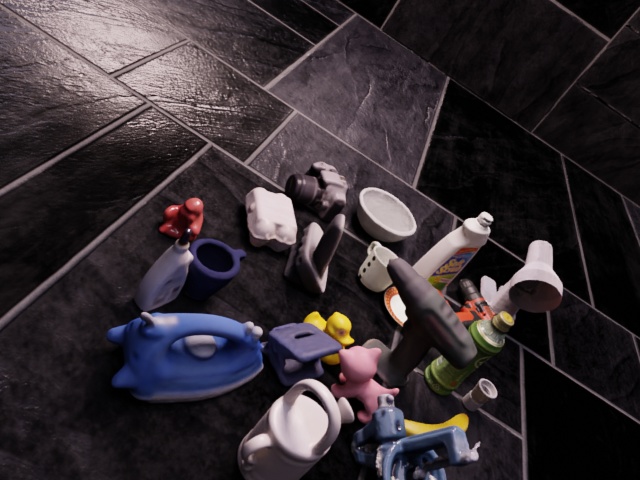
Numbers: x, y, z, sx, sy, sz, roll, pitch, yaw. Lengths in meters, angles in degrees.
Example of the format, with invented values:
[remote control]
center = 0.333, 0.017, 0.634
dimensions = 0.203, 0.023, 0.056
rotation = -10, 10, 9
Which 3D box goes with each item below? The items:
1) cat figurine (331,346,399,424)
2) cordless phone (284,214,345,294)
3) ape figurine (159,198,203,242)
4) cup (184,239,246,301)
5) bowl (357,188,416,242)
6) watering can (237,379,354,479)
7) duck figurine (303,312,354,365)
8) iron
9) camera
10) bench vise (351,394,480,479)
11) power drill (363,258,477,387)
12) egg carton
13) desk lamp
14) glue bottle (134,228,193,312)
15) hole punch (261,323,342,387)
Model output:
[cat figurine]
center = 0.078, 0.239, 0.996
dimensions = 0.127, 0.117, 0.067
rotation = 40, 35, 6
[cordless phone]
center = 0.011, 0.004, 1.157
dimensions = 0.094, 0.185, 0.147
rotation = 25, 36, -15
[ape figurine]
center = -0.249, -0.043, 1.074
dimensions = 0.076, 0.092, 0.077
rotation = -14, 58, -48
[cup]
center = -0.189, 0.057, 1.004
dimensions = 0.118, 0.095, 0.091
rotation = -16, 59, -49
[bowl]
center = 0.154, -0.050, 1.441
dimensions = 0.168, 0.074, 0.167
rotation = 23, 36, -18
[watering can]
center = -0.028, 0.265, 0.806
dimensions = 0.101, 0.194, 0.173
rotation = 43, 35, 11
[duck figurine]
center = 0.020, 0.168, 1.059
dimensions = 0.078, 0.086, 0.104
rotation = -17, 60, -49
[iron]
center = -0.174, 0.157, 0.858
dimensions = 0.259, 0.141, 0.118
rotation = 7, 43, -35
[camera]
center = -0.011, -0.133, 1.376
dimensions = 0.137, 0.100, 0.143
rotation = 12, 41, -31
[bench vise]
center = 0.132, 0.318, 0.858
dimensions = 0.122, 0.219, 0.207
rotation = -4, 50, -43
[power drill]
center = 0.167, 0.171, 1.072
dimensions = 0.229, 0.208, 0.076
rotation = 42, 35, 9
[egg carton]
center = -0.108, -0.046, 1.218
dimensions = 0.107, 0.069, 0.150
rotation = 14, 40, -28
[desk lamp]
center = 0.500, 0.111, 1.423
dimensions = 0.118, 0.213, 0.203
rotation = 30, 35, -7
[glue bottle]
center = -0.236, 0.042, 0.912
dimensions = 0.037, 0.173, 0.078
rotation = 46, 36, 16
[hole punch]
center = -0.034, 0.184, 0.989
dimensions = 0.109, 0.091, 0.101
rotation = -6, 51, -44
